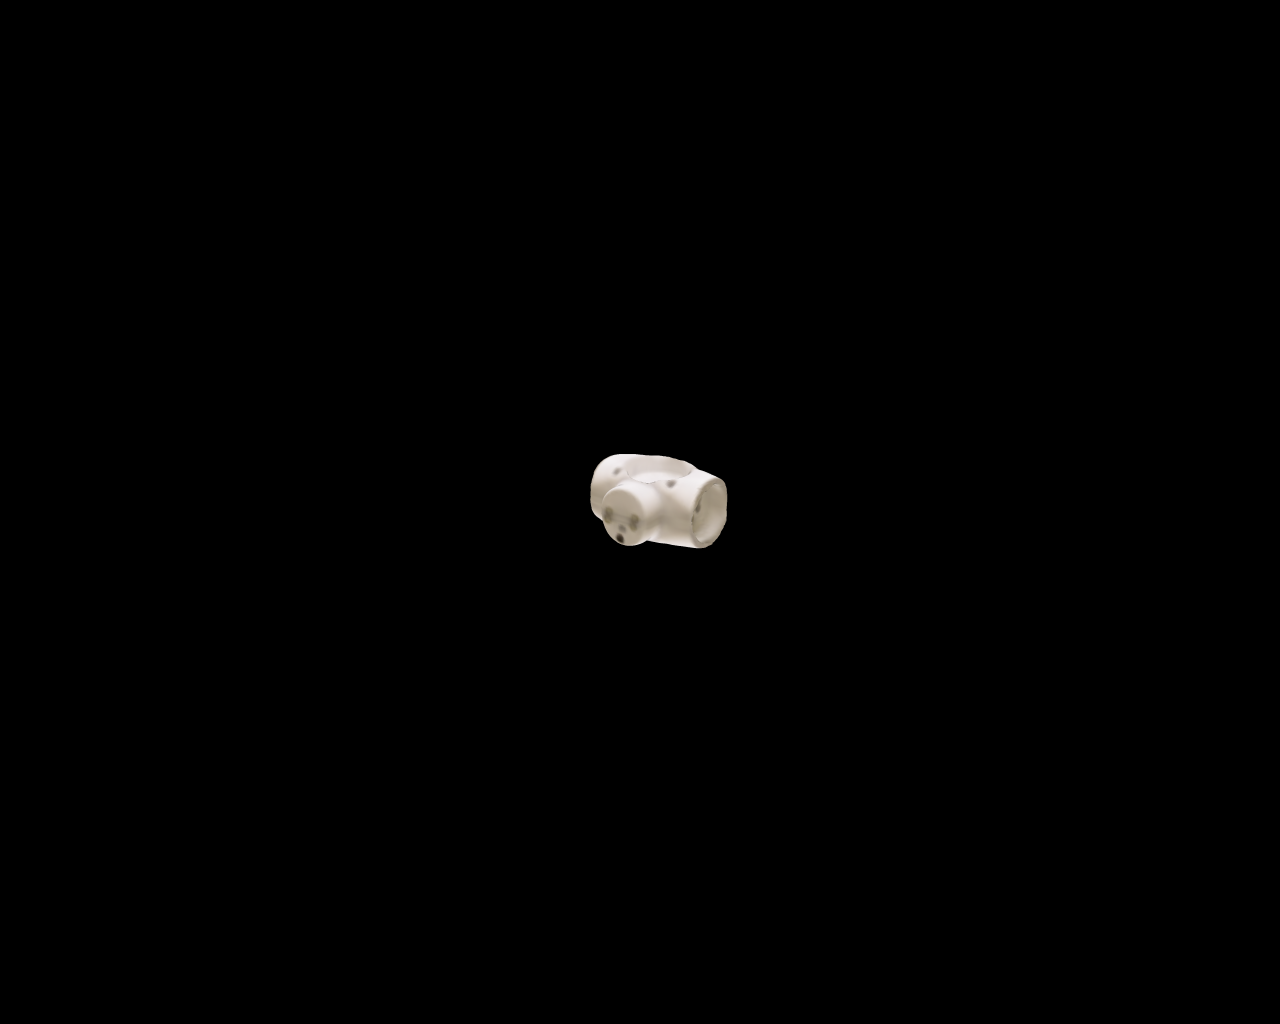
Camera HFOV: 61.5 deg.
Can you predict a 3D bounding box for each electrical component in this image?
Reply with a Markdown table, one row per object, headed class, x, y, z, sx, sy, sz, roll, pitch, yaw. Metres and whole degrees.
| class | x | y | z | sx | sy | sz | roll | pitch | yaw |
| --- | --- | --- | --- | --- | --- | --- | --- | --- | --- |
| electrical component | 0.001 | -0.003 | 0.650 | 0.077 | 0.044 | 0.079 | 16 | 27 | 34 |
